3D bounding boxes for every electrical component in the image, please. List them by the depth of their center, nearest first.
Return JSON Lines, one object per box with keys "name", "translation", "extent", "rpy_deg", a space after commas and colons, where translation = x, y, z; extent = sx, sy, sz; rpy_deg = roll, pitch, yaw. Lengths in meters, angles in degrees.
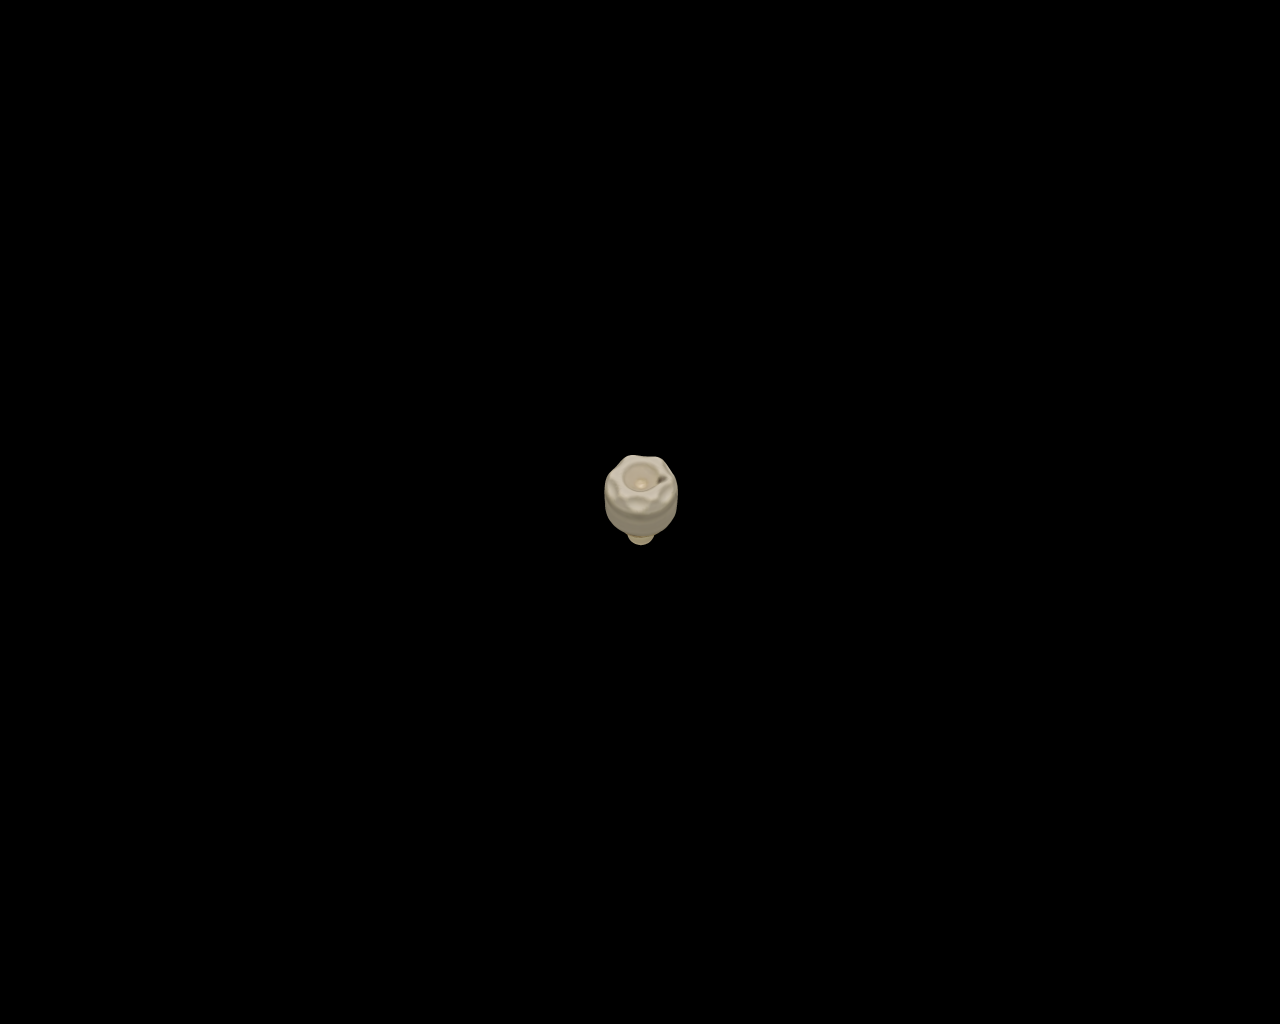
{"name": "electrical component", "translation": [0.001, -0.003, 0.650], "extent": [0.043, 0.043, 0.062], "rpy_deg": [0, -38, 0]}
